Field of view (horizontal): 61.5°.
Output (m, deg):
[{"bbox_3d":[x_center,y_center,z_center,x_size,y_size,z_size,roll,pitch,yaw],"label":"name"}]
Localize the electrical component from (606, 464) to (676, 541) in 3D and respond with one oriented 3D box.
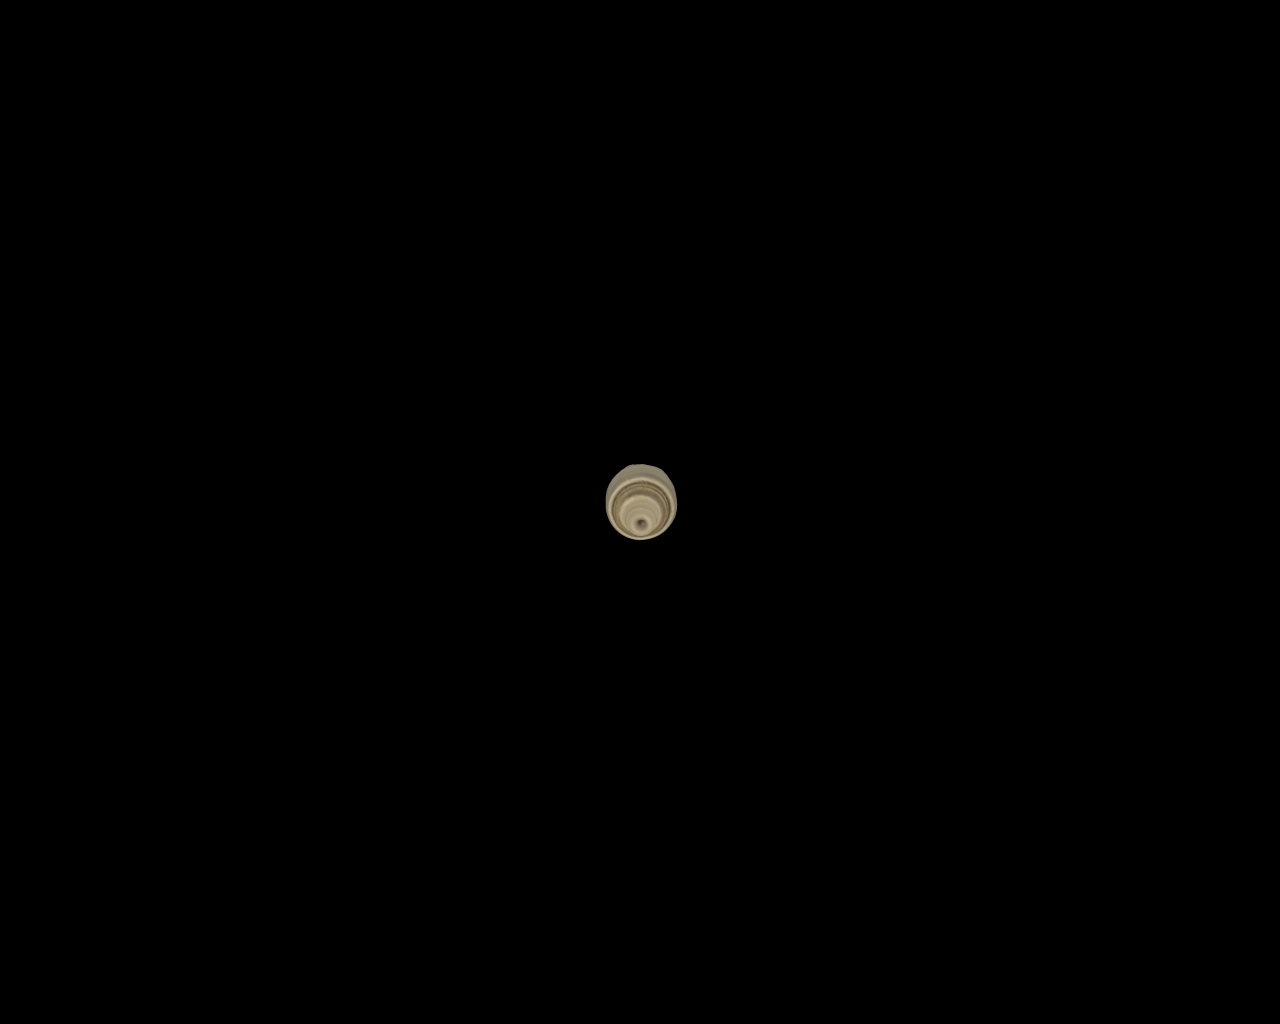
[{"bbox_3d":[0.001,-0.003,0.650,0.043,0.043,0.062,0,19,0],"label":"electrical component"}]
